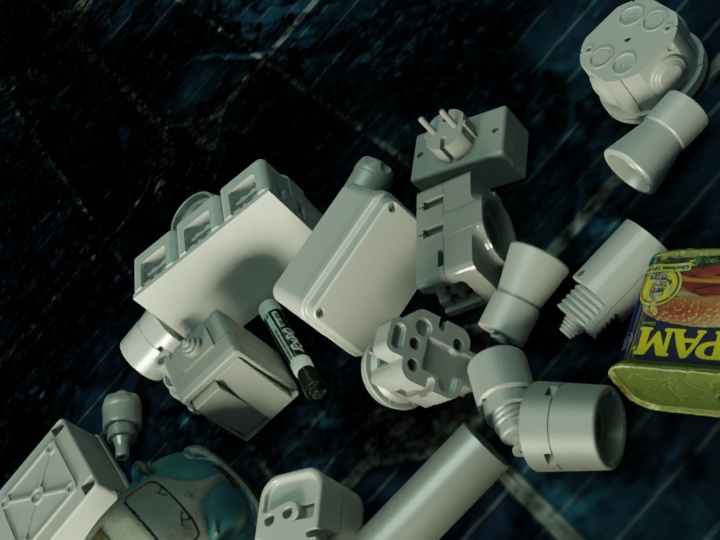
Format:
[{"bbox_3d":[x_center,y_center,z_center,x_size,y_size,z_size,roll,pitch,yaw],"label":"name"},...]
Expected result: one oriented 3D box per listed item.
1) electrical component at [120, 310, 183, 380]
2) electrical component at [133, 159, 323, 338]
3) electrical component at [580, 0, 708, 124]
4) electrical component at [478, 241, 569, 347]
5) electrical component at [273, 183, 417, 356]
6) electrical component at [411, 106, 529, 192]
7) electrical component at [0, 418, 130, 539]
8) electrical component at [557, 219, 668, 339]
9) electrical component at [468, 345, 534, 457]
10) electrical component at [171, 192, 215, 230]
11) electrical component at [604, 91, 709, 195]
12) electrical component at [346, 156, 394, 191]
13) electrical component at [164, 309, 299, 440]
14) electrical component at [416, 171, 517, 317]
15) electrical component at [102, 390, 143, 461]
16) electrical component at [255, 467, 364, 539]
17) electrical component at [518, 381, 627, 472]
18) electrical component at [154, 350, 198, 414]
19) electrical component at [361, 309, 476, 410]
[{"bbox_3d":[-0.178,0.064,0.952,0.047,0.055,0.055,-45,40,11],"label":"electrical component"},{"bbox_3d":[-0.108,-0.012,0.914,0.150,0.089,0.061,-37,35,15],"label":"electrical component"},{"bbox_3d":[0.202,-0.149,0.769,0.080,0.051,0.080,-24,46,28],"label":"electrical component"},{"bbox_3d":[0.109,0.019,0.734,0.044,0.044,0.065,20,79,48],"label":"electrical component"},{"bbox_3d":[0.000,0.000,0.819,0.113,0.078,0.057,-56,37,-7],"label":"electrical component"},{"bbox_3d":[0.075,-0.098,0.827,0.083,0.076,0.047,-15,51,34],"label":"electrical component"},{"bbox_3d":[-0.252,0.201,0.911,0.108,0.056,0.109,-50,40,0],"label":"electrical component"},{"bbox_3d":[0.159,0.012,0.690,0.081,0.043,0.043,-47,40,3],"label":"electrical component"},{"bbox_3d":[0.095,0.085,0.694,0.040,0.040,0.078,-32,43,21],"label":"electrical component"},{"bbox_3d":[-0.135,-0.035,0.986,0.058,0.057,0.078,-8,55,39],"label":"electrical component"},{"bbox_3d":[0.204,-0.089,0.730,0.065,0.044,0.044,-47,40,-4],"label":"electrical component"},{"bbox_3d":[0.002,-0.062,0.899,0.035,0.035,0.061,20,76,49],"label":"electrical component"},{"bbox_3d":[-0.102,0.082,0.834,0.062,0.096,0.061,-43,42,7],"label":"electrical component"},{"bbox_3d":[0.078,-0.021,0.784,0.056,0.050,0.089,-22,47,30],"label":"electrical component"},{"bbox_3d":[-0.207,0.137,0.936,0.035,0.035,0.061,-31,46,22],"label":"electrical component"},{"bbox_3d":[-0.032,0.188,0.716,0.054,0.059,0.095,-19,48,31],"label":"electrical component"},{"bbox_3d":[0.129,0.094,0.646,0.047,0.055,0.055,-5,57,36],"label":"electrical component"},{"bbox_3d":[-0.143,0.088,0.894,0.048,0.062,0.048,-24,46,28],"label":"electrical component"},{"bbox_3d":[0.037,0.065,0.742,0.057,0.078,0.058,-31,39,54],"label":"electrical component"}]
